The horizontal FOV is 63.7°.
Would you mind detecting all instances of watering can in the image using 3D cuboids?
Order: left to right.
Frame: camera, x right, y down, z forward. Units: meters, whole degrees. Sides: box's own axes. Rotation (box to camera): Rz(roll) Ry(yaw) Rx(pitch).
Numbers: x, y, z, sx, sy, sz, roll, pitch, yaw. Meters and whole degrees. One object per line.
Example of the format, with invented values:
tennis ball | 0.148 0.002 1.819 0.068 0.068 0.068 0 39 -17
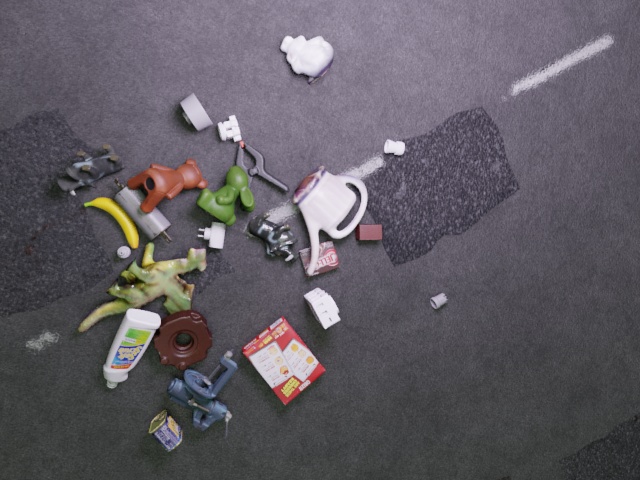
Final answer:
watering can | 0.005 -0.081 1.612 0.223 0.352 0.103 40 -17 -9

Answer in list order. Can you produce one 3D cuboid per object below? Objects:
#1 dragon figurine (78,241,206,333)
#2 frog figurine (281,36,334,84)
dragon figurine | -0.492 0.166 1.527 0.241 0.410 0.123 39 2 -18
frog figurine | -0.040 -0.585 1.611 0.158 0.136 0.125 41 12 -21
